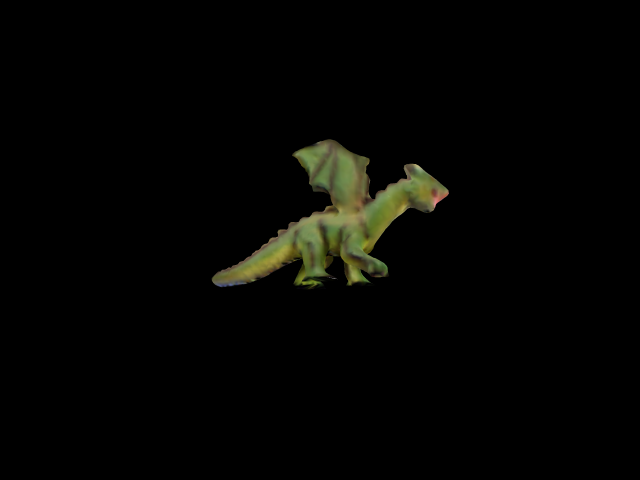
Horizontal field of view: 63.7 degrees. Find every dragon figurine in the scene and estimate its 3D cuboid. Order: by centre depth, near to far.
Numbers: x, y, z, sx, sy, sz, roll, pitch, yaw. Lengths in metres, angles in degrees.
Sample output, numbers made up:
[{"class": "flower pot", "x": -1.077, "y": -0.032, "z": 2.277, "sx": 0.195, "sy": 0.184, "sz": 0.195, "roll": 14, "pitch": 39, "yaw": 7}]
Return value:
[{"class": "dragon figurine", "x": 0.003, "y": -0.043, "z": 0.850, "sx": 0.410, "sy": 0.245, "sz": 0.121, "roll": -3, "pitch": -11, "yaw": 16}]
